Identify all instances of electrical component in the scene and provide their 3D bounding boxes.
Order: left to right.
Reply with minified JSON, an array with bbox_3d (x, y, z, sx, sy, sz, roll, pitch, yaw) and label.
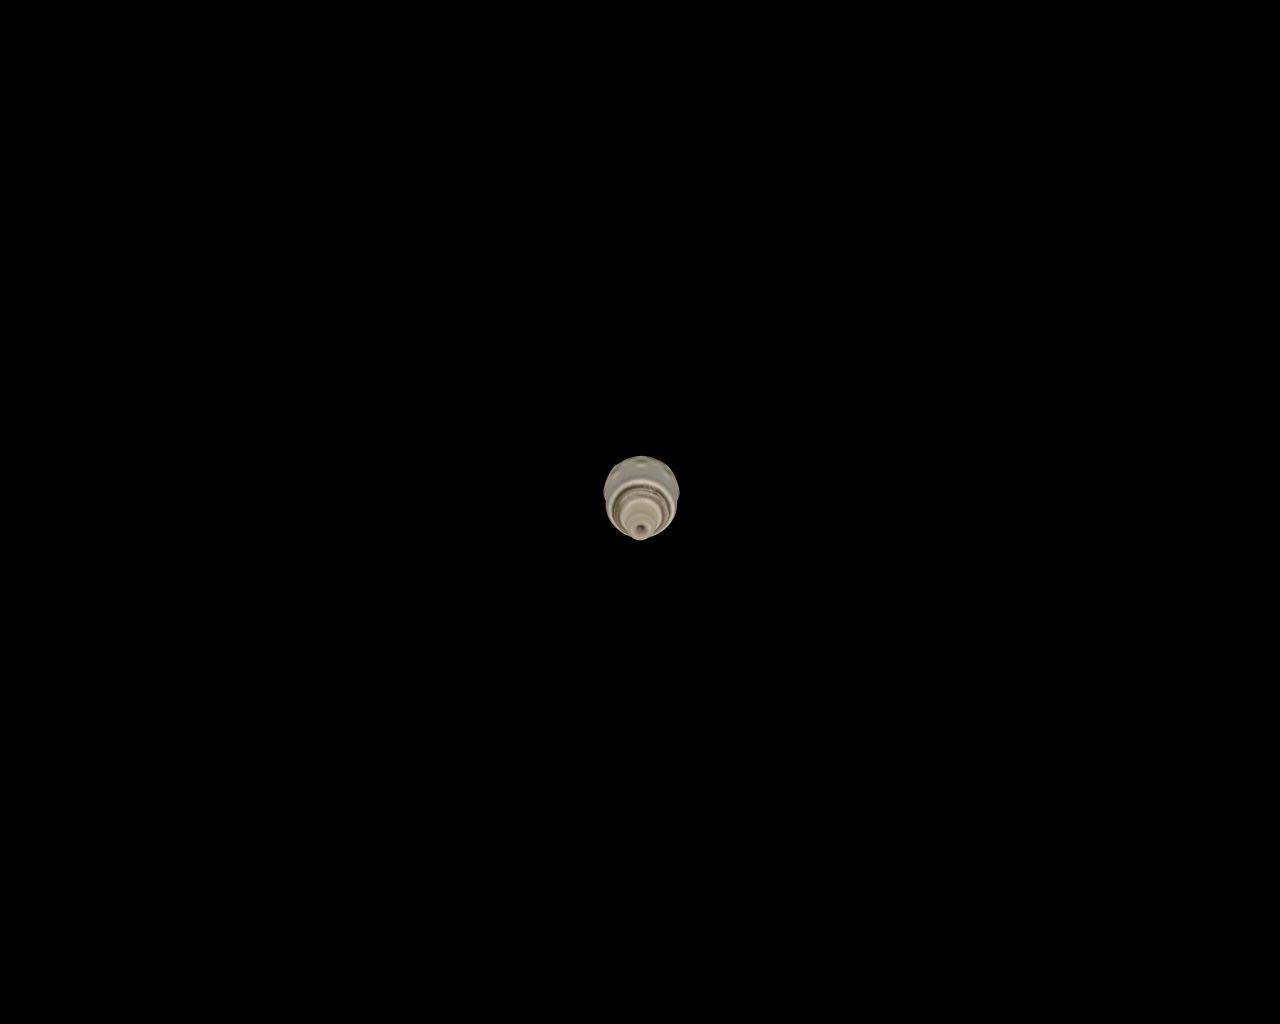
[{"bbox_3d":[0.001,-0.003,0.650,0.048,0.048,0.062,0,27,0],"label":"electrical component"}]
